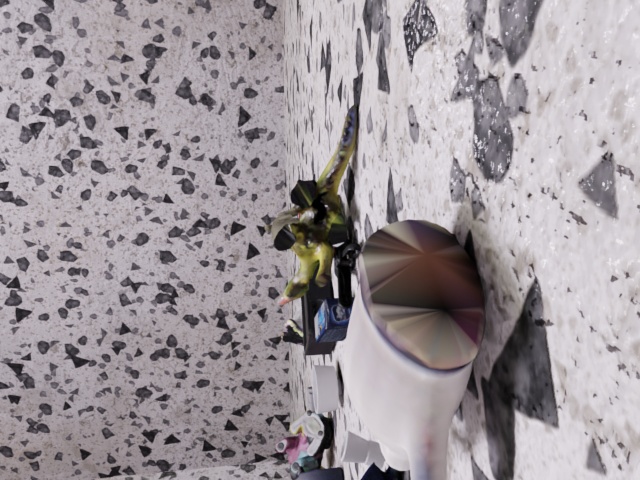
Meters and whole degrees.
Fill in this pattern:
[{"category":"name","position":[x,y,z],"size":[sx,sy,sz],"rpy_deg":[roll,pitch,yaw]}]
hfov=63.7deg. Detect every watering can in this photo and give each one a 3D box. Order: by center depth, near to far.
[{"category":"watering can","position":[0.081,0.131,0.443],"size":[0.356,0.104,0.219],"rpy_deg":[-98,10,-47]}]

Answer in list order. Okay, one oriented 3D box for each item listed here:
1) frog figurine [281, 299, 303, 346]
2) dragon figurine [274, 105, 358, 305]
[{"category":"frog figurine","position":[-0.036,0.234,1.553],"size":[0.163,0.123,0.134],"rpy_deg":[-51,-33,-40]},{"category":"dragon figurine","position":[0.003,-0.051,1.009],"size":[0.244,0.122,0.409],"rpy_deg":[-63,-5,-85]}]
